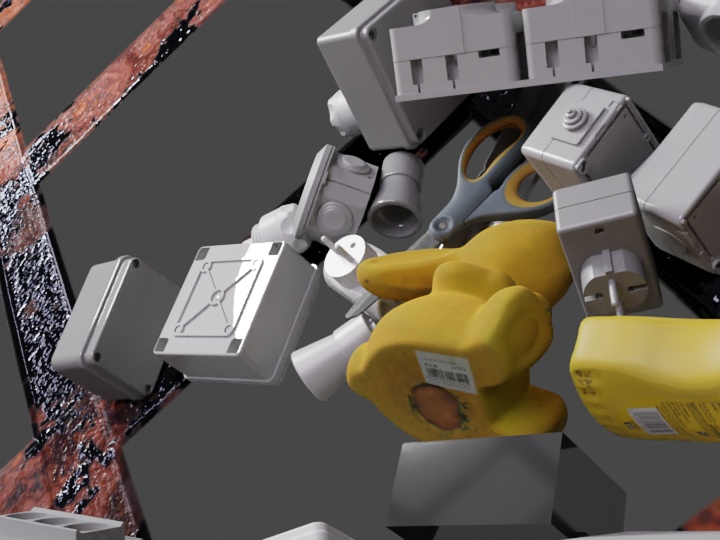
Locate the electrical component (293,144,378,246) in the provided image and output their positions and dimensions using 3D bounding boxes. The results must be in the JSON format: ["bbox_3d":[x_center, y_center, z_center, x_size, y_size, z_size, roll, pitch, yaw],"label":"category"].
[{"bbox_3d":[-0.020,-0.057,0.868,0.080,0.051,0.080,-161,90,-87],"label":"electrical component"}]

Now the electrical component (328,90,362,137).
[{"bbox_3d":[0.006,-0.145,0.951,0.062,0.043,0.043,-14,49,32],"label":"electrical component"}]

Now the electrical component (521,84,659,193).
[{"bbox_3d":[0.154,-0.079,0.720,0.061,0.096,0.061,-52,39,-7],"label":"electrical component"}]

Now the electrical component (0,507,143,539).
[{"bbox_3d":[-0.240,0.226,0.843,0.121,0.079,0.063,-4,85,40],"label":"electrical component"}]

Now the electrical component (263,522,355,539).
[{"bbox_3d":[-0.034,0.206,0.645,0.109,0.109,0.056,-25,47,25],"label":"electrical component"}]

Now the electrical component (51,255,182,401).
[{"bbox_3d":[-0.211,0.053,0.957,0.057,0.078,0.113,-11,51,40],"label":"electrical component"}]

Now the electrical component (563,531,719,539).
[{"bbox_3d":[0.155,0.154,0.525,0.100,0.100,0.048,-11,76,36],"label":"electrical component"}]

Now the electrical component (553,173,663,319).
[{"bbox_3d":[0.150,0.001,0.642,0.047,0.083,0.075,-14,42,17],"label":"electrical component"}]

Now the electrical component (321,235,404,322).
[{"bbox_3d":[0.000,0.000,0.808,0.043,0.079,0.077,-52,39,-5],"label":"electrical component"}]

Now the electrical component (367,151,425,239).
[{"bbox_3d":[0.032,-0.063,0.863,0.044,0.044,0.065,-19,42,31],"label":"electrical component"}]

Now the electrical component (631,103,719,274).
[{"bbox_3d":[0.218,-0.058,0.673,0.096,0.062,0.061,-51,39,-4],"label":"electrical component"}]

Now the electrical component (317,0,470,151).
[{"bbox_3d":[0.035,-0.169,0.873,0.056,0.108,0.108,1,38,46],"label":"electrical component"}]

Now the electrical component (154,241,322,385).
[{"bbox_3d":[-0.100,0.036,0.887,0.109,0.056,0.108,-3,57,41],"label":"electrical component"}]

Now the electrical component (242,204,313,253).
[{"bbox_3d":[-0.073,-0.028,0.926,0.062,0.043,0.043,-24,45,27],"label":"electrical component"}]

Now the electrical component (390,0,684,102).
[{"bbox_3d":[0.127,-0.164,0.769,0.186,0.060,0.105,-3,11,24],"label":"electrical component"}]

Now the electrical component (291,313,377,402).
[{"bbox_3d":[-0.013,0.062,0.799,0.065,0.044,0.044,-35,40,7],"label":"electrical component"}]

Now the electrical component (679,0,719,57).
[{"bbox_3d":[0.271,-0.178,0.732,0.095,0.054,0.059,22,74,49],"label":"electrical component"}]
